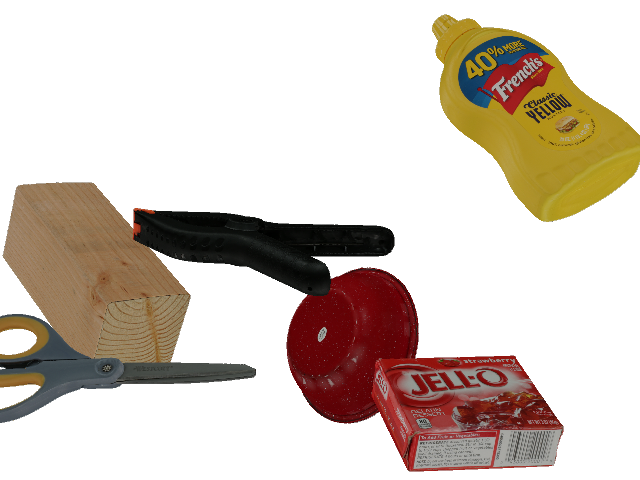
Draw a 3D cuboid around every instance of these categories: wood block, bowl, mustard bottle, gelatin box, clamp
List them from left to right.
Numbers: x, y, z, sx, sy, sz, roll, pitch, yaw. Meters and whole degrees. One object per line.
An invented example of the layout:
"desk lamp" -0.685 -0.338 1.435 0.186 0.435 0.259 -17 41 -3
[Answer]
"wood block" -0.224 0.033 1.048 0.090 0.091 0.206 -5 36 -40
"clamp" -0.058 0.003 0.838 0.210 0.036 0.164 7 12 13
"bowl" 0.018 0.098 1.064 0.162 0.162 0.055 0 -17 44
"gelatin box" 0.080 0.095 0.601 0.089 0.030 0.073 1 26 -14
"mustard bottle" 0.146 -0.105 0.803 0.096 0.192 0.058 -28 -30 -16

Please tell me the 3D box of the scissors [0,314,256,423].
"scissors" -0.149 0.075 0.707 0.201 0.016 0.096 -11 44 -7
